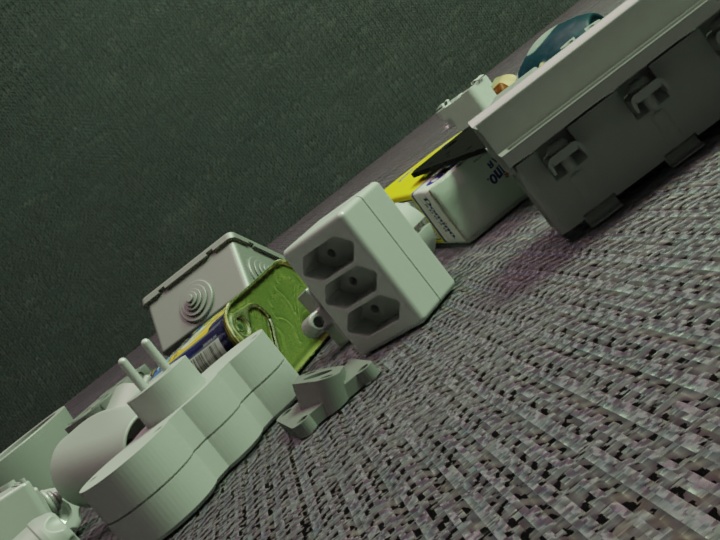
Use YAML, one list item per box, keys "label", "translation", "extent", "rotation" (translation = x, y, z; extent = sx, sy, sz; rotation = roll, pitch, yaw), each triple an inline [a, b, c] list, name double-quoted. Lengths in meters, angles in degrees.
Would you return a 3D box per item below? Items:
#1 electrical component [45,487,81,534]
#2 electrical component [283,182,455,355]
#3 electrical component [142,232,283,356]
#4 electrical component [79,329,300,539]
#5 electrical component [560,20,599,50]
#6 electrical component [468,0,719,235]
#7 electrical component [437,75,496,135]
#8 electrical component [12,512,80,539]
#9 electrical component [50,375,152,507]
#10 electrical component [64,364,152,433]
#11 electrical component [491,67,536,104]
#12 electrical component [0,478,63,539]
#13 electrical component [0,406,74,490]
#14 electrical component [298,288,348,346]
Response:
- label: "electrical component"
  translation: [-0.201, 0.160, 0.675]
  extent: [0.061, 0.035, 0.035]
  rotation: [-35, 6, 44]
- label: "electrical component"
  translation: [0.013, -0.009, 0.541]
  extent: [0.047, 0.065, 0.077]
  rotation: [-33, 8, 41]
- label: "electrical component"
  translation: [-0.088, 0.028, 0.756]
  extent: [0.100, 0.048, 0.100]
  rotation: [-36, -33, 20]
- label: "electrical component"
  translation: [-0.090, 0.068, 0.532]
  extent: [0.052, 0.073, 0.138]
  rotation: [-34, 7, 38]
- label: "electrical component"
  translation: [0.171, -0.150, 0.770]
  extent: [0.040, 0.046, 0.040]
  rotation: [-37, 7, 5]
- label: "electrical component"
  translation: [0.114, -0.074, 0.450]
  extent: [0.121, 0.063, 0.078]
  rotation: [-37, 6, 7]
- label: "electrical component"
  translation: [0.102, -0.124, 0.899]
  extent: [0.081, 0.063, 0.042]
  rotation: [-33, 9, 37]
- label: "electrical component"
  translation: [-0.170, 0.154, 0.545]
  extent: [0.061, 0.035, 0.035]
  rotation: [-43, 8, -22]
- label: "electrical component"
  translation: [-0.128, 0.090, 0.603]
  extent: [0.077, 0.043, 0.079]
  rotation: [-21, 40, 42]
- label: "electrical component"
  translation: [-0.170, 0.111, 0.783]
  extent: [0.080, 0.051, 0.080]
  rotation: [-38, 6, 5]
- label: "electrical component"
  translation: [0.135, -0.120, 0.748]
  extent: [0.077, 0.047, 0.065]
  rotation: [-36, 6, 18]
- label: "electrical component"
  translation: [-0.201, 0.158, 0.591]
  extent: [0.096, 0.061, 0.062]
  rotation: [-32, 3, -26]
- label: "electrical component"
  translation: [-0.255, 0.163, 0.836]
  extent: [0.108, 0.060, 0.108]
  rotation: [-37, 6, 5]
- label: "electrical component"
  translation: [0.000, 0.008, 0.591]
  extent: [0.066, 0.048, 0.055]
  rotation: [-41, -1, -25]
